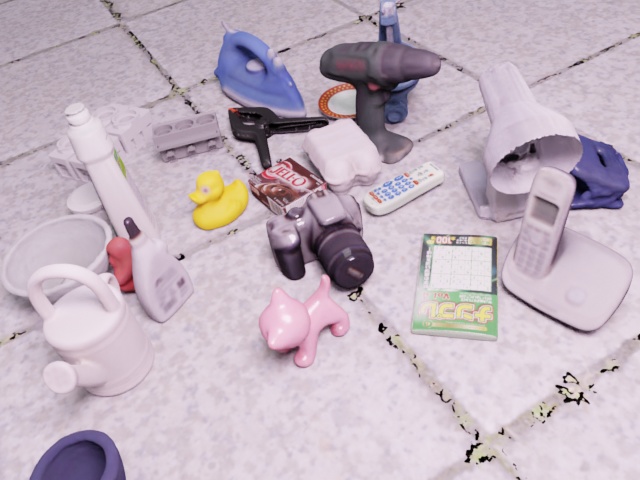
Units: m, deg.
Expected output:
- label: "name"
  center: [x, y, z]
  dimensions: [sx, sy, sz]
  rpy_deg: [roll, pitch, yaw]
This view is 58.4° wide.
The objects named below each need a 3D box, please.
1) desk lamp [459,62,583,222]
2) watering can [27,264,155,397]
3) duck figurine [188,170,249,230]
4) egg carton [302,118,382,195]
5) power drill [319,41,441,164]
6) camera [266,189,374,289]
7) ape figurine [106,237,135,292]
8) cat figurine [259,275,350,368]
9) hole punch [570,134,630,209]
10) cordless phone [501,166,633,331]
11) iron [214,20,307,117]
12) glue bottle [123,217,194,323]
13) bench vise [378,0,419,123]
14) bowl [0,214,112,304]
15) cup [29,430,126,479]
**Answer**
- label: "desk lamp"
  center: [0.268, -0.126, 0.812]
  dimensions: [0.118, 0.214, 0.203]
  rpy_deg: [-11, 44, 0]
- label: "watering can"
  center: [-0.282, 0.106, 0.701]
  dimensions: [0.101, 0.194, 0.172]
  rpy_deg: [-21, 45, -10]
- label: "duck figurine"
  center: [-0.170, -0.077, 0.940]
  dimensions: [0.105, 0.086, 0.077]
  rpy_deg: [-35, 49, -23]
- label: "egg carton"
  center: [0.038, -0.145, 0.979]
  dimensions: [0.107, 0.069, 0.150]
  rpy_deg: [-22, 45, -11]
- label: "power drill"
  center: [0.103, -0.238, 0.960]
  dimensions: [0.228, 0.209, 0.076]
  rpy_deg: [26, 55, 32]
- label: "camera"
  center: [0.007, 0.003, 0.814]
  dimensions: [0.143, 0.101, 0.136]
  rpy_deg: [-21, 45, -10]
- label: "ape figurine"
  center: [-0.286, 0.030, 0.851]
  dimensions: [0.076, 0.092, 0.078]
  rpy_deg: [4, 46, 16]
- label: "cat figurine"
  center: [-0.026, 0.096, 0.715]
  dimensions: [0.067, 0.118, 0.128]
  rpy_deg: [29, 57, 34]
- label: "hole punch"
  center: [0.406, -0.109, 0.855]
  dimensions: [0.101, 0.091, 0.108]
  rpy_deg: [-1, 45, 10]
- label: "cordless phone"
  center: [0.302, 0.008, 0.690]
  dimensions: [0.147, 0.185, 0.094]
  rpy_deg: [30, 58, 34]
- label: "iron"
  center: [-0.120, -0.353, 1.167]
  dimensions: [0.119, 0.142, 0.257]
  rpy_deg: [-36, 50, -23]
- label: "glue bottle"
  center: [-0.228, 0.033, 0.779]
  dimensions: [0.037, 0.173, 0.078]
  rpy_deg: [21, 53, 29]
- label: "bench vise"
  center: [0.119, -0.356, 1.068]
  dimensions: [0.121, 0.220, 0.207]
  rpy_deg: [-16, 45, -5]
- label: "bowl"
  center: [-0.387, 0.041, 0.873]
  dimensions: [0.167, 0.075, 0.167]
  rpy_deg: [-6, 45, 6]
- label: "cup"
  center: [-0.250, 0.272, 0.600]
  dimensions: [0.091, 0.095, 0.118]
  rpy_deg: [26, 55, 32]
